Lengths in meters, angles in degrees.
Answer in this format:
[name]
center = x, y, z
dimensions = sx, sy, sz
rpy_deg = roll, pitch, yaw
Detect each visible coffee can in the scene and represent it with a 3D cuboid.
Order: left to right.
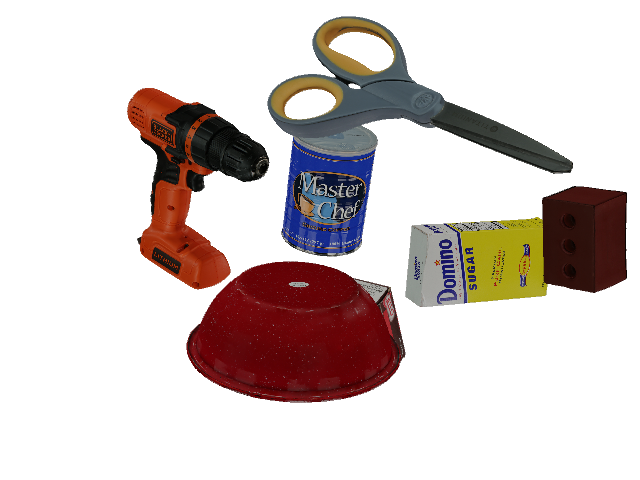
[coffee can]
center = 0.010, -0.066, 1.309
dimensions = 0.102, 0.140, 0.103
rpy_deg = 6, 27, -3

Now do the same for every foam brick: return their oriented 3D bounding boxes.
[foam brick]
center = 0.222, -0.002, 0.896
dimensions = 0.051, 0.078, 0.053
rpy_deg = -20, 22, -41

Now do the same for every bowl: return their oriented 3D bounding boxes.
[bowl]
center = -0.018, 0.057, 0.793
dimensions = 0.162, 0.055, 0.162
rpy_deg = 3, 21, -1

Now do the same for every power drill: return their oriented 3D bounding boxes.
[power drill]
center = -0.126, -0.047, 1.091
dimensions = 0.185, 0.188, 0.057
rpy_deg = 30, 38, 35

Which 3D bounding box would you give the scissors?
[scissors]
center = 0.039, -0.065, 0.586
dimensions = 0.202, 0.096, 0.016
rpy_deg = 51, -4, 44

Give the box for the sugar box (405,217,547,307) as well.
[sugar box]
center = 0.191, 0.025, 1.274
dimensions = 0.176, 0.093, 0.048
rpy_deg = -5, 20, -24

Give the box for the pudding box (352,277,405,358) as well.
[pudding box]
center = 0.023, 0.078, 1.057
dimensions = 0.114, 0.090, 0.039
rpy_deg = 12, 42, 32
